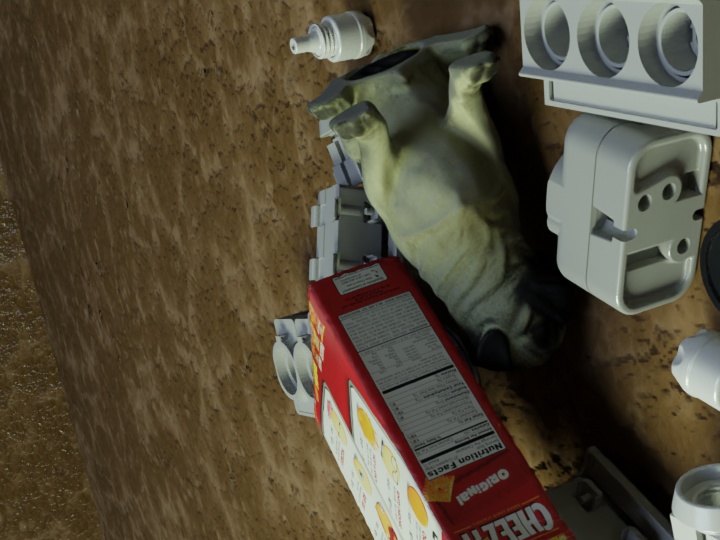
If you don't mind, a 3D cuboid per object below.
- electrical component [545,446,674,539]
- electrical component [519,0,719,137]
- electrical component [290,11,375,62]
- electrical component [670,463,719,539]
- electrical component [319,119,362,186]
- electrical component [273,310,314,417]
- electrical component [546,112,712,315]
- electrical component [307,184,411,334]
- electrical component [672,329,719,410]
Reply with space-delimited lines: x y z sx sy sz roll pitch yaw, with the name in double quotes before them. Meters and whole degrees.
"electrical component" 0.154 0.174 0.621 0.121 0.063 0.078 48 144 43
"electrical component" 0.134 -0.111 0.498 0.121 0.063 0.078 27 128 57
"electrical component" -0.022 -0.169 0.787 0.035 0.061 0.035 43 141 49
"electrical component" 0.187 0.133 0.552 0.066 0.048 0.055 21 130 60
"electrical component" -0.002 -0.094 0.810 0.066 0.048 0.055 -15 98 65
"electrical component" -0.017 0.079 0.920 0.150 0.062 0.089 -6 99 65
"electrical component" 0.136 -0.034 0.551 0.059 0.054 0.095 39 137 51
"electrical component" 0.000 0.000 0.796 0.079 0.063 0.121 166 107 -65
"electrical component" 0.185 0.054 0.524 0.061 0.035 0.035 35 134 50
